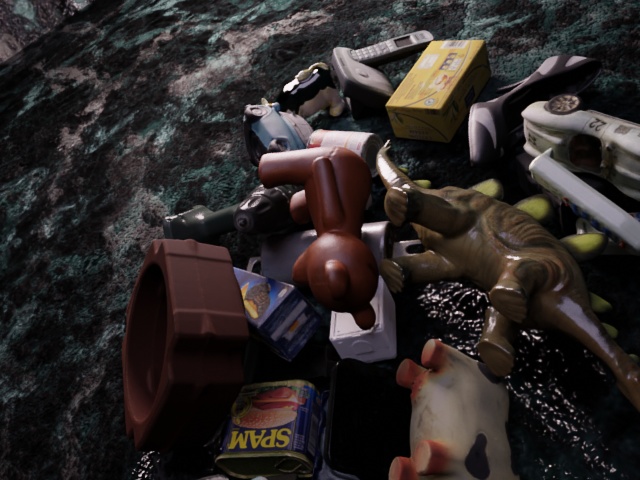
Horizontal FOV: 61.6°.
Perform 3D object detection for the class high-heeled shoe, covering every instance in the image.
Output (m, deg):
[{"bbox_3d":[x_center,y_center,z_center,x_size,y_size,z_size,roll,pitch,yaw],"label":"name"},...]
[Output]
[{"bbox_3d":[0.286,-0.168,0.708,0.145,0.086,0.249,-3,39,33],"label":"high-heeled shoe"}]

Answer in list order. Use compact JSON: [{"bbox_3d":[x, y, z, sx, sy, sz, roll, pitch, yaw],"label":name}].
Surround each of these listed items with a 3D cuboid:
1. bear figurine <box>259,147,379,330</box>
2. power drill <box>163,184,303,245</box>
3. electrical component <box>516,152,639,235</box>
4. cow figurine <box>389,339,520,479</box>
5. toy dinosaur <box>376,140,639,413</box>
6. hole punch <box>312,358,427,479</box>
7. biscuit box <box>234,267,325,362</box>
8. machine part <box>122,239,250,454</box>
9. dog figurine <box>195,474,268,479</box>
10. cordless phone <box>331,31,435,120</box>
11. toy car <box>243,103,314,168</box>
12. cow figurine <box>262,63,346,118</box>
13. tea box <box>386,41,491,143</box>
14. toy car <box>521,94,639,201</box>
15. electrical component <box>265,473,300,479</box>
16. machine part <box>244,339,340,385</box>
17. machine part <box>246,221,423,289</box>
[{"bbox_3d":[0.002,-0.003,0.587,0.132,0.120,0.196,-10,58,25],"label":"bear figurine"},{"bbox_3d":[-0.118,-0.032,0.747,0.207,0.086,0.232,-22,6,29],"label":"power drill"},{"bbox_3d":[0.307,-0.083,0.646,0.115,0.058,0.134,-25,44,3],"label":"electrical component"},{"bbox_3d":[0.127,0.190,0.442,0.127,0.085,0.195,20,44,-9],"label":"cow figurine"},{"bbox_3d":[0.161,-0.003,0.572,0.198,0.105,0.472,-9,39,-31],"label":"toy dinosaur"},{"bbox_3d":[0.051,0.189,0.517,0.116,0.092,0.142,16,45,-8],"label":"hole punch"},{"bbox_3d":[-0.078,0.080,0.648,0.063,0.059,0.203,-49,25,-18],"label":"biscuit box"},{"bbox_3d":[-0.158,0.116,0.610,0.201,0.087,0.201,-60,36,34],"label":"machine part"},{"bbox_3d":[-0.142,0.283,0.432,0.219,0.191,0.108,-32,57,15],"label":"dog figurine"},{"bbox_3d":[0.120,-0.296,0.926,0.184,0.088,0.147,-19,44,5],"label":"cordless phone"},{"bbox_3d":[-0.057,-0.158,0.878,0.103,0.109,0.162,-23,49,-21],"label":"toy car"},{"bbox_3d":[-0.047,-0.237,0.945,0.167,0.098,0.068,-29,50,0],"label":"cow figurine"},{"bbox_3d":[0.188,-0.234,0.840,0.098,0.068,0.169,16,60,38],"label":"tea box"},{"bbox_3d":[0.303,-0.094,0.563,0.056,0.073,0.202,-39,44,-13],"label":"toy car"},{"bbox_3d":[-0.048,0.271,0.517,0.102,0.045,0.078,-17,16,10],"label":"electrical component"},{"bbox_3d":[-0.040,0.145,0.631,0.139,0.039,0.084,-6,43,26],"label":"machine part"},{"bbox_3d":[0.014,0.022,0.688,0.243,0.079,0.079,-6,48,24],"label":"machine part"}]
